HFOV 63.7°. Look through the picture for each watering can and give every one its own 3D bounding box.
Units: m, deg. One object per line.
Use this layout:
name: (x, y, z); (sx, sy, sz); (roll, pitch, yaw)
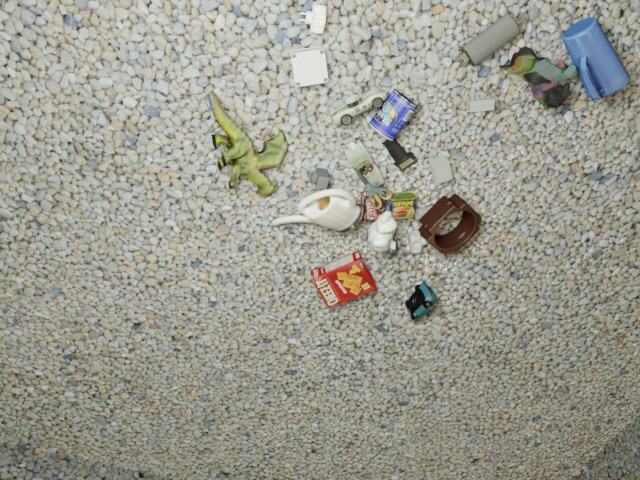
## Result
watering can: (0.006, -0.093, 1.857); (0.222, 0.106, 0.343); (25, 144, -37)

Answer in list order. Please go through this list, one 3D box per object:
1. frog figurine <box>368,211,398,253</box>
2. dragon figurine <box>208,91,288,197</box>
frog figurine: (0.221, -0.034, 1.851); (0.123, 0.140, 0.156); (8, 157, 24)
dragon figurine: (-0.229, -0.316, 1.743); (0.244, 0.124, 0.401); (-15, 123, -18)
